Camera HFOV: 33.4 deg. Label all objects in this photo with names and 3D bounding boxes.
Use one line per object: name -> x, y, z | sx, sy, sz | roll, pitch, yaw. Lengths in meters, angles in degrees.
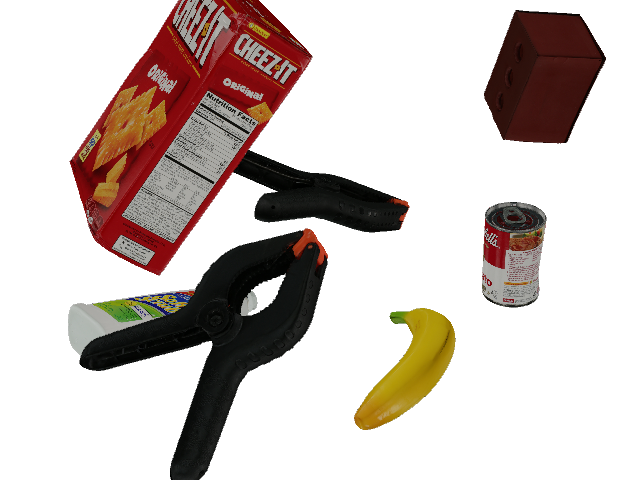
cracker box -> -0.115, -0.103, 0.868 | 0.072, 0.214, 0.164 | 29, 15, -30
foam brick -> 0.154, -0.114, 0.745 | 0.051, 0.053, 0.078 | -1, -43, -15
bleach bottle -> -0.196, 0.101, 1.402 | 0.250, 0.068, 0.103 | -13, 28, -39
clamp -> -0.058, 0.066, 0.661 | 0.171, 0.120, 0.039 | -37, -25, 1
soup can -> 0.219, 0.016, 1.215 | 0.068, 0.102, 0.068 | -2, 30, 1
banana -> 0.080, 0.104, 0.920 | 0.070, 0.037, 0.197 | -26, 12, 22
clamp -> -0.002, -0.040, 1.022 | 0.209, 0.036, 0.165 | 14, 19, -24
